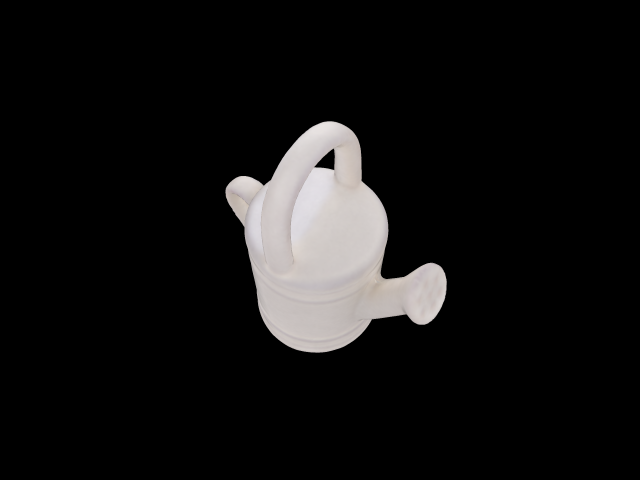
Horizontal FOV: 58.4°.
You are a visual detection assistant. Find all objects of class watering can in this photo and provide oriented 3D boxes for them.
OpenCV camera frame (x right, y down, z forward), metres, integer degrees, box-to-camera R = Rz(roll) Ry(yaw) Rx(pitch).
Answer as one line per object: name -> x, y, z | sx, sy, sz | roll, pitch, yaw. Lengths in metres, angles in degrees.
watering can -> 0.005, 0.000, 0.401 | 0.172, 0.194, 0.101 | 13, 59, 8
